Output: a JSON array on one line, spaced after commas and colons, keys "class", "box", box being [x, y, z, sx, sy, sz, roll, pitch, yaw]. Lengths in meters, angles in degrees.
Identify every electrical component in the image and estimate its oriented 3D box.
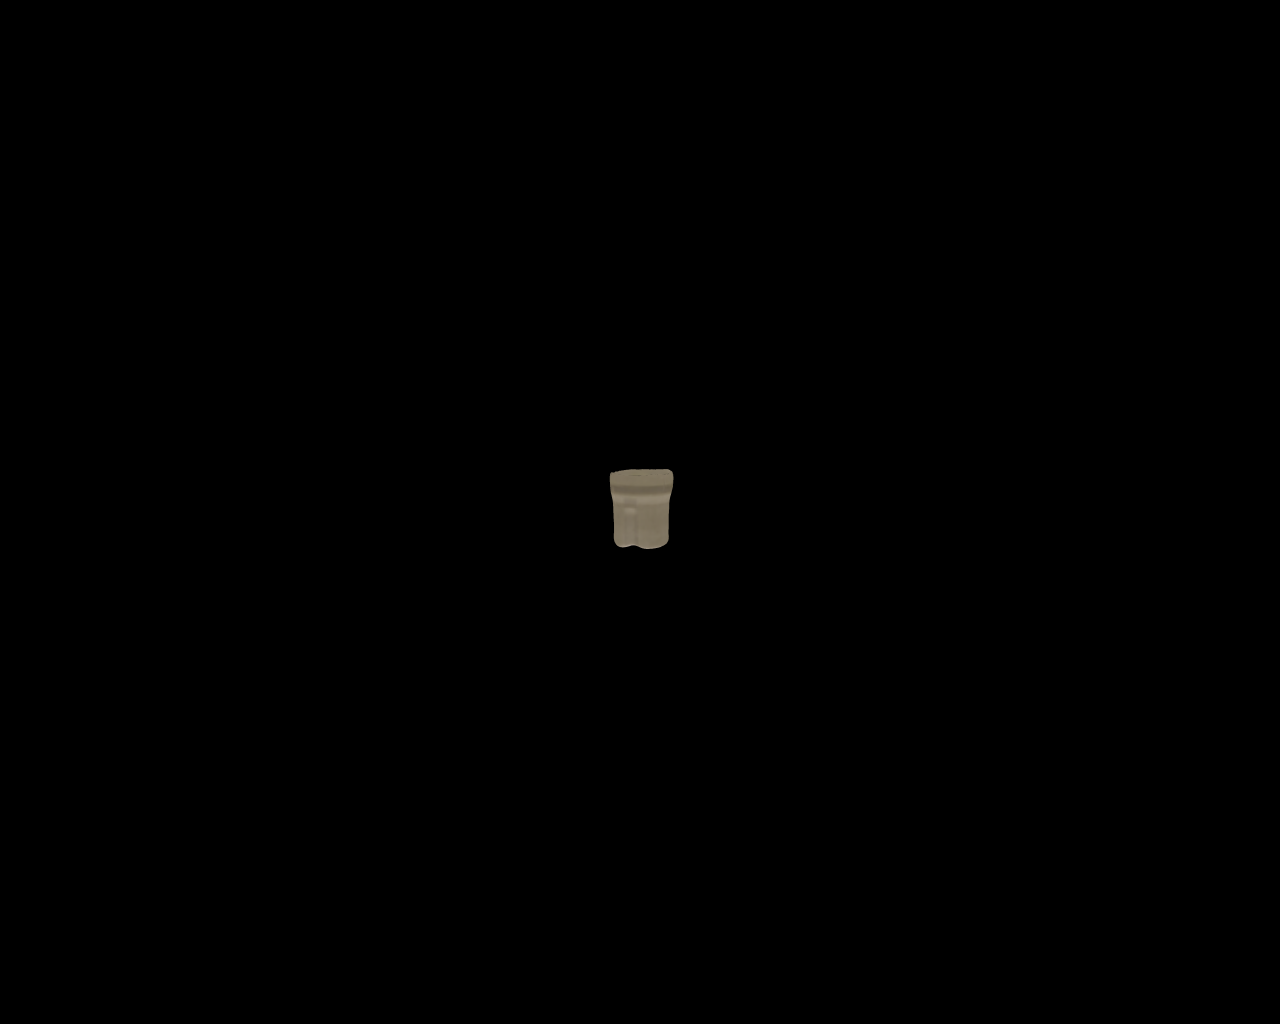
[{"class": "electrical component", "box": [0.001, -0.003, 0.650, 0.040, 0.046, 0.040, 0, 7, 0]}]
